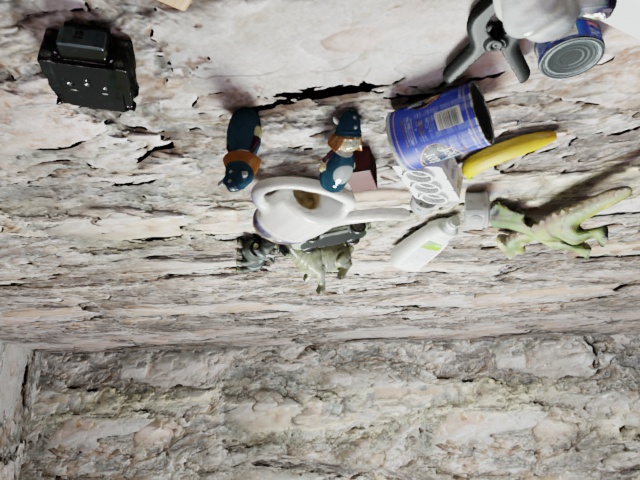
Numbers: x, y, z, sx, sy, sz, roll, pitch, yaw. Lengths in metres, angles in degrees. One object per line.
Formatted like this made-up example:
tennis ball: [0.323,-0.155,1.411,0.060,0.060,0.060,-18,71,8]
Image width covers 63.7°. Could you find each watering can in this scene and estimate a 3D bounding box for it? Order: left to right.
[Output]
watering can: [0.003,-0.055,1.101,0.346,0.106,0.221,13,-26,-29]

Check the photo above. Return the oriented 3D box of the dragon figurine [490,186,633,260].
dragon figurine: [0.501,-0.042,1.168,0.243,0.124,0.403,4,-23,9]

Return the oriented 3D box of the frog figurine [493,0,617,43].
frog figurine: [0.208,-0.274,0.520,0.160,0.136,0.123,-8,13,-32]
